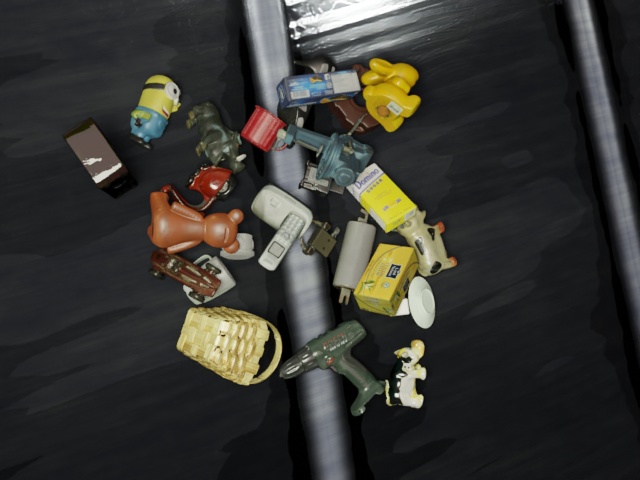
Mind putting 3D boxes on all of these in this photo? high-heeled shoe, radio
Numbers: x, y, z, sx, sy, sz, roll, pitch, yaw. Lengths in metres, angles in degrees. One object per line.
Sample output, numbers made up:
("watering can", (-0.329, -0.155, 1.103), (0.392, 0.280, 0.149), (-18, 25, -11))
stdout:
("high-heeled shoe", (-0.027, -0.353, 1.390), (0.145, 0.086, 0.248), (1, 101, -43))
("radio", (-0.470, -0.169, 1.169), (0.073, 0.229, 0.131), (-35, 95, -10))

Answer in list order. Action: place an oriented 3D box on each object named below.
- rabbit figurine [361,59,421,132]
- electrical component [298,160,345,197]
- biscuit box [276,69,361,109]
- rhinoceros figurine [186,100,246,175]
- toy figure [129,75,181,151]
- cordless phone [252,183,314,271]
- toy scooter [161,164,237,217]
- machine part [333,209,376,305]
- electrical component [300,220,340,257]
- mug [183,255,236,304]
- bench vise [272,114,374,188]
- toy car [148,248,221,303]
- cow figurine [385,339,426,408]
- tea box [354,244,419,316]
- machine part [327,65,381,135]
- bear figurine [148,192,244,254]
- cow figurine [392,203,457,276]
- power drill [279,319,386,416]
("rabbit figurine", (0.181, -0.384, 1.360), (0.162, 0.122, 0.173), (33, 64, 0))
("electrical component", (0.010, -0.148, 1.365), (0.119, 0.048, 0.075), (20, 79, -7))
("biscuit box", (-0.003, -0.368, 1.310), (0.203, 0.063, 0.059), (-14, 90, -24))
("rhinoceros figurine", (-0.251, -0.245, 1.312), (0.112, 0.073, 0.190), (-27, 87, -25))
("toy figure", (-0.399, -0.308, 1.280), (0.089, 0.082, 0.180), (27, 80, -9))
("cordless phone", (-0.117, -0.030, 1.305), (0.146, 0.089, 0.184), (34, 81, -7))
("toy scooter", (-0.294, -0.114, 1.276), (0.135, 0.075, 0.184), (38, 87, -8))
("machine part", (0.087, 0.042, 1.340), (0.079, 0.079, 0.243), (16, 78, -10))
("electrical component", (-0.003, -0.003, 1.345), (0.078, 0.045, 0.102), (35, 78, -37))
("mug", (-0.269, 0.091, 1.257), (0.107, 0.080, 0.110), (-37, 69, -8))
("bench vise", (0.013, -0.224, 1.300), (0.240, 0.128, 0.224), (21, 45, -11))
("toy car", (-0.309, 0.070, 1.215), (0.202, 0.053, 0.089), (24, 75, 30))
("cow figurine", (0.210, 0.328, 1.336), (0.098, 0.068, 0.167), (8, 80, -6))
("tea box", (0.164, 0.094, 1.308), (0.169, 0.098, 0.068), (-59, 141, -35))
("machine part", (0.109, -0.369, 1.412), (0.179, 0.056, 0.179), (1, 84, -12))
("bear figurine", (-0.281, -0.036, 1.212), (0.196, 0.132, 0.120), (-2, 115, -24))
("cow figurine", (0.258, -0.001, 1.384), (0.127, 0.085, 0.195), (-19, 88, -21))
("power drill", (0.044, 0.320, 1.298), (0.232, 0.086, 0.207), (-38, 84, -17))
